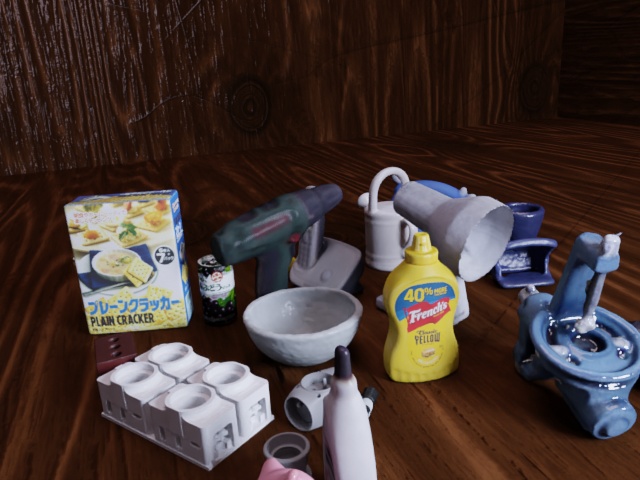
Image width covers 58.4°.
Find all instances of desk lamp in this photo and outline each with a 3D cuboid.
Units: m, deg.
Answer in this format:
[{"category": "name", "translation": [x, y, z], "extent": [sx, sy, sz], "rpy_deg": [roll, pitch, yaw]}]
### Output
[{"category": "desk lamp", "translation": [0.180, 0.024, 0.865], "extent": [0.118, 0.214, 0.202], "rpy_deg": [-17, 23, -37]}]

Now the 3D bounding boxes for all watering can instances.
[{"category": "watering can", "translation": [0.130, -0.047, 1.124], "extent": [0.172, 0.194, 0.101], "rpy_deg": [12, 23, 39]}]

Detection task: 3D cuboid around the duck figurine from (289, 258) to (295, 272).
[{"category": "duck figurine", "translation": [-0.084, 0.024, 1.116], "extent": [0.078, 0.086, 0.104], "rpy_deg": [-16, 22, -34]}]

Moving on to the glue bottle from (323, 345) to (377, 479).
[{"category": "glue bottle", "translation": [0.023, 0.171, 0.505], "extent": [0.037, 0.173, 0.078], "rpy_deg": [-8, 19, -15]}]

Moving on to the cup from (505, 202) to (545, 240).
[{"category": "cup", "translation": [0.390, -0.020, 1.155], "extent": [0.118, 0.095, 0.091], "rpy_deg": [-8, 19, -13]}]

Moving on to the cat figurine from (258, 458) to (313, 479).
[{"category": "cat figurine", "translation": [-0.030, 0.229, 0.425], "extent": [0.067, 0.118, 0.128], "rpy_deg": [0, 18, 10]}]

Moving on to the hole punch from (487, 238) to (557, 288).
[{"category": "hole punch", "translation": [0.352, 0.029, 1.018], "extent": [0.108, 0.091, 0.101], "rpy_deg": [-4, 18, -3]}]

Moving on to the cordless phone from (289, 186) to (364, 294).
[{"category": "cordless phone", "translation": [0.009, 0.004, 1.003], "extent": [0.094, 0.185, 0.147], "rpy_deg": [-18, 23, -37]}]

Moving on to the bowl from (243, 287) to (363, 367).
[{"category": "bowl", "translation": [-0.022, 0.129, 0.801], "extent": [0.167, 0.075, 0.167], "rpy_deg": [-3, 18, 1]}]

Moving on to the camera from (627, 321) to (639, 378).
[{"category": "camera", "translation": [0.434, 0.128, 0.684], "extent": [0.136, 0.101, 0.143], "rpy_deg": [13, 24, 42]}]

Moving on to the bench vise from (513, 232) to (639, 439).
[{"category": "bench vise", "translation": [0.276, 0.084, 0.653], "extent": [0.122, 0.220, 0.206], "rpy_deg": [-11, 20, -23]}]

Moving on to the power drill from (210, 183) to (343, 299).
[{"category": "power drill", "translation": [-0.056, 0.029, 0.899], "extent": [0.230, 0.208, 0.075], "rpy_deg": [-16, 22, -33]}]

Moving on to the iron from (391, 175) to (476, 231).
[{"category": "iron", "translation": [0.258, -0.064, 1.238], "extent": [0.257, 0.141, 0.119], "rpy_deg": [9, 22, 33]}]
